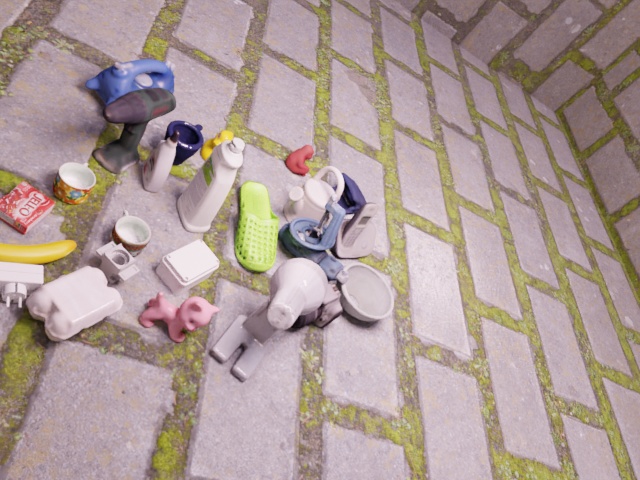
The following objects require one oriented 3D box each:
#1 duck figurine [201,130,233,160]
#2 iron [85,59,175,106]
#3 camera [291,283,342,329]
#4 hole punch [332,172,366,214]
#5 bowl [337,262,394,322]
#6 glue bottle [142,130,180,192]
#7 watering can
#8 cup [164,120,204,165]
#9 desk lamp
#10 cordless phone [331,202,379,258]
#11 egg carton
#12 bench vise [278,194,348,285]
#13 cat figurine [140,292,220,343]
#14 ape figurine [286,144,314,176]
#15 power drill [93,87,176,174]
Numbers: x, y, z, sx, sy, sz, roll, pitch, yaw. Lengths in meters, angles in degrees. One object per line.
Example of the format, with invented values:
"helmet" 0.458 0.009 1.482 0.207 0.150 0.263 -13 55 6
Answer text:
"duck figurine" -0.254 -0.251 1.495 0.077 0.086 0.105 45 39 1
"iron" -0.436 -0.399 1.421 0.118 0.141 0.259 50 39 6
"camera" -0.028 0.138 1.337 0.137 0.100 0.143 -21 71 -49
"hole punch" 0.093 -0.139 1.697 0.101 0.091 0.108 -3 58 -43
"bowl" 0.103 0.145 1.468 0.168 0.074 0.167 24 43 -24
"glue bottle" -0.351 -0.186 1.283 0.037 0.172 0.078 5 53 -38
"watering can" -0.010 -0.112 1.500 0.101 0.193 0.173 48 39 4
"cup" -0.337 -0.235 1.401 0.092 0.094 0.118 41 39 -4
"desk lamp" -0.092 0.156 1.176 0.118 0.213 0.203 41 39 -4
"cordless phone" 0.119 -0.033 1.551 0.148 0.184 0.094 -5 59 -43
"egg carton" -0.437 0.112 1.026 0.107 0.069 0.151 49 39 5
"bench vise" 0.018 -0.001 1.406 0.207 0.219 0.122 42 39 -3
"cat figurine" -0.267 0.138 1.113 0.128 0.117 0.067 29 41 -18
"ape figurine" -0.050 -0.238 1.658 0.076 0.092 0.078 24 43 -23
"power drill" -0.414 -0.246 1.252 0.076 0.208 0.230 42 39 -3
